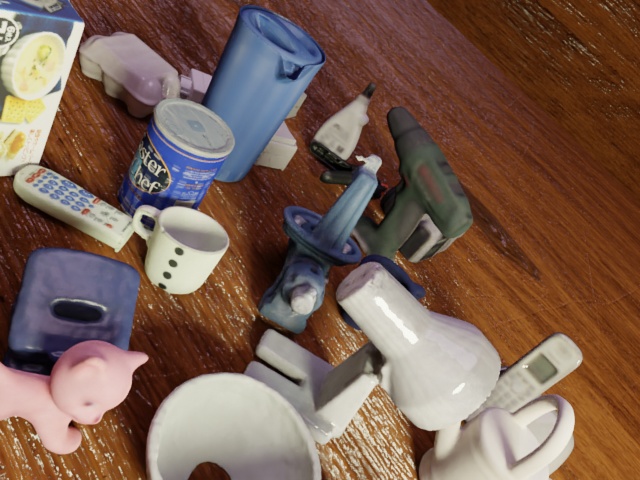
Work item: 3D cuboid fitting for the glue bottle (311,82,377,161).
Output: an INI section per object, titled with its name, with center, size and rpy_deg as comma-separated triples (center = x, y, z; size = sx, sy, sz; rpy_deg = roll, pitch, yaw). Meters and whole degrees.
[glue bottle]
center = 0.055, -0.224, 1.079
size = 0.078, 0.173, 0.037
rpy_deg = 39, 33, 2

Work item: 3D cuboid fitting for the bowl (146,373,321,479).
[bowl]
center = -0.086, 0.210, 0.520
size = 0.168, 0.074, 0.167
rpy_deg = 25, 36, -19

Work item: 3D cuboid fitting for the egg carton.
[egg carton]
center = -0.292, -0.259, 0.890
size = 0.150, 0.069, 0.107
rpy_deg = 40, 33, 2

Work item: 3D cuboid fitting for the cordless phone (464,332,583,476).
[cordless phone]
center = 0.294, 0.221, 0.764
size = 0.147, 0.185, 0.094
rpy_deg = 47, 34, 13

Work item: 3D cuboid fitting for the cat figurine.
[cat figurine]
center = -0.214, 0.118, 0.471
size = 0.128, 0.117, 0.067
rpy_deg = 17, 39, -28

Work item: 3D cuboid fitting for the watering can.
[watering can]
center = 0.202, 0.239, 0.648
size = 0.173, 0.194, 0.101
rpy_deg = 26, 35, -17

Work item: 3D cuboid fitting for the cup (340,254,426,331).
[cup]
center = 0.083, 0.084, 0.810
size = 0.118, 0.095, 0.091
rpy_deg = 14, 40, -32

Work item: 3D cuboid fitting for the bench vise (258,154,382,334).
[bench vise]
center = 0.017, 0.006, 0.728
size = 0.122, 0.219, 0.207
rpy_deg = 20, 38, -26

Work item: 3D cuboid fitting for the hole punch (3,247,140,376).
[hole punch]
center = -0.228, 0.072, 0.536
size = 0.109, 0.091, 0.101
rpy_deg = 15, 40, -31

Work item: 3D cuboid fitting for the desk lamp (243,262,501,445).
[desk lamp]
center = 0.052, 0.131, 0.618
size = 0.203, 0.213, 0.118
rpy_deg = 33, 34, -7

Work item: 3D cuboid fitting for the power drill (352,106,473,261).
[power drill]
center = 0.134, -0.072, 0.941
size = 0.076, 0.208, 0.229
rpy_deg = -11, 57, -49

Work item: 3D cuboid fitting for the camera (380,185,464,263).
[camera]
center = 0.189, -0.045, 1.057
size = 0.144, 0.100, 0.136
rpy_deg = -15, 60, -50
